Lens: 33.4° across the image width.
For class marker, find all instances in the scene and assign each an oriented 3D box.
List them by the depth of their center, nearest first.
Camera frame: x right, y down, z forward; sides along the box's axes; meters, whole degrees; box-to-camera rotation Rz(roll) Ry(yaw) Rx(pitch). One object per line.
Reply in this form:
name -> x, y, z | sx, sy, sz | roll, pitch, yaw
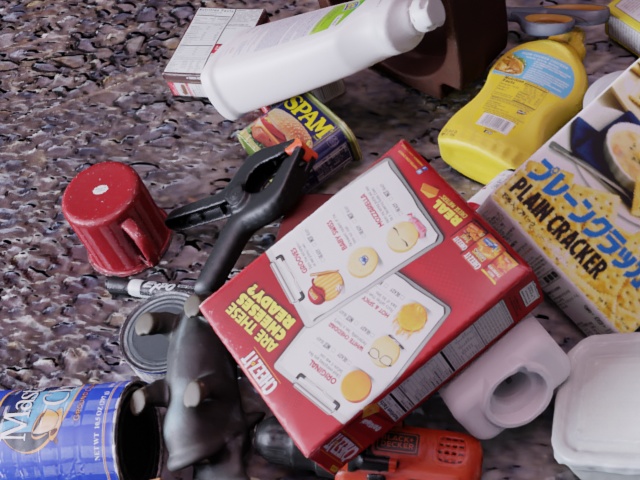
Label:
marker -> -0.153, 0.049, 1.025 | 0.121, 0.020, 0.020 | 6, 57, 21

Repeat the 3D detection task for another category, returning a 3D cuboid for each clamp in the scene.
clamp -> -0.078, -0.036, 1.011 | 0.171, 0.039, 0.120 | -46, 50, 3

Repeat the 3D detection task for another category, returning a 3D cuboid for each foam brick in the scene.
foam brick -> -0.007, 0.001, 0.995 | 0.051, 0.053, 0.078 | 3, 56, 19

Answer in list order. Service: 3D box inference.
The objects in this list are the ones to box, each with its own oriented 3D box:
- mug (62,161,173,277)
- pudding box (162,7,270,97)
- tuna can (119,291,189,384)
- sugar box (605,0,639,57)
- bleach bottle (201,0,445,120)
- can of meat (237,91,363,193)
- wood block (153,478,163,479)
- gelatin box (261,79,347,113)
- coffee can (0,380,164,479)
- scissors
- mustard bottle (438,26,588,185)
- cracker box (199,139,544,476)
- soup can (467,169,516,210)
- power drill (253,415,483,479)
mug -> -0.195, -0.017, 1.047 | 0.093, 0.081, 0.117 | -37, 53, -12
pudding box -> -0.113, -0.211, 1.193 | 0.090, 0.039, 0.113 | 6, 54, 24
tuna can -> -0.139, 0.091, 0.980 | 0.086, 0.033, 0.086 | -8, 53, 11
sugar box -> 0.370, -0.192, 1.029 | 0.093, 0.048, 0.176 | -34, 56, -9
bleach bottle -> 0.005, -0.184, 1.019 | 0.251, 0.068, 0.102 | -8, 38, 41
can of meat -> -0.022, -0.095, 1.069 | 0.084, 0.057, 0.102 | -37, 53, -9
wood block -> -0.206, 0.264, 0.838 | 0.206, 0.091, 0.090 | -14, 52, 7
gelatin box -> -0.028, -0.168, 1.140 | 0.089, 0.030, 0.073 | -29, 51, -6
coffee can -> -0.216, 0.174, 0.899 | 0.140, 0.103, 0.103 | -6, 53, 13
scissors -> 0.190, -0.225, 1.084 | 0.202, 0.016, 0.096 | 7, 27, 33
mustard bottle -> 0.202, -0.138, 1.030 | 0.096, 0.058, 0.191 | 26, 66, 29
cracker box -> 0.039, 0.050, 0.828 | 0.213, 0.072, 0.164 | -40, 56, 0
soup can -> 0.150, -0.007, 0.944 | 0.102, 0.068, 0.069 | -40, 54, -14
power drill -> 0.026, 0.221, 0.811 | 0.184, 0.057, 0.187 | 4, 57, 11
